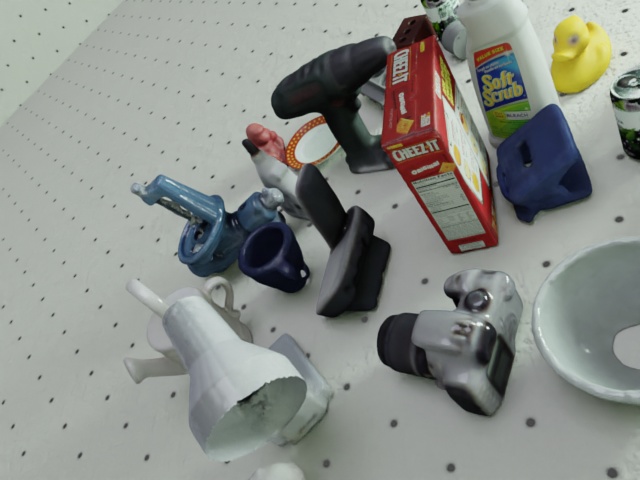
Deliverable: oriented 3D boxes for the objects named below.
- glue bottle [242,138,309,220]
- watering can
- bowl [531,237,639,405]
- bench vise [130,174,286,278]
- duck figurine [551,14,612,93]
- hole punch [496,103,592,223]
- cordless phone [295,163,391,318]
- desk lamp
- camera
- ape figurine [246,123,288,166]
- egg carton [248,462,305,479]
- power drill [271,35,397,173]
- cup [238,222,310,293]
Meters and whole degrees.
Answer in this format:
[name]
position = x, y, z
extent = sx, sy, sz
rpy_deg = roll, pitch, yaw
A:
[glue bottle]
position = -0.065, -0.096, 0.886
extent = 0.077, 0.174, 0.037
rpy_deg = 15, 66, 44
[watering can]
position = -0.192, 0.121, 0.784
extent = 0.100, 0.195, 0.173
rpy_deg = 0, 56, 37
[bowl]
position = 0.291, 0.084, 0.536
extent = 0.167, 0.075, 0.167
rpy_deg = -21, 46, 23
[bench vise]
position = -0.167, -0.048, 0.888
extent = 0.207, 0.220, 0.121
rpy_deg = -37, 42, 6
[duck figurine]
position = 0.348, -0.266, 0.779
extent = 0.077, 0.086, 0.105
rpy_deg = 21, 70, 45
[hole punch]
position = 0.263, -0.094, 0.695
extent = 0.101, 0.091, 0.108
rpy_deg = -20, 46, 23
[cordless phone]
position = 0.007, 0.003, 0.739
extent = 0.094, 0.186, 0.147
rpy_deg = -10, 51, 31
[desk lamp]
position = -0.082, 0.160, 0.652
extent = 0.118, 0.214, 0.202
rpy_deg = -44, 41, -2
[camera]
position = 0.134, 0.099, 0.624
extent = 0.136, 0.101, 0.143
rpy_deg = 2, 58, 39
[ape figurine]
position = -0.101, -0.174, 1.040
extent = 0.075, 0.092, 0.078
rpy_deg = -3, 54, 36
[egg carton]
position = -0.057, 0.318, 0.610
extent = 0.107, 0.070, 0.150
rpy_deg = 27, 74, 47
[power drill]
position = 0.048, -0.196, 0.857
extent = 0.228, 0.209, 0.076
rpy_deg = -4, 54, 35
[cup]
position = -0.050, 0.040, 0.819
extent = 0.092, 0.095, 0.117
rpy_deg = -47, 42, -5
